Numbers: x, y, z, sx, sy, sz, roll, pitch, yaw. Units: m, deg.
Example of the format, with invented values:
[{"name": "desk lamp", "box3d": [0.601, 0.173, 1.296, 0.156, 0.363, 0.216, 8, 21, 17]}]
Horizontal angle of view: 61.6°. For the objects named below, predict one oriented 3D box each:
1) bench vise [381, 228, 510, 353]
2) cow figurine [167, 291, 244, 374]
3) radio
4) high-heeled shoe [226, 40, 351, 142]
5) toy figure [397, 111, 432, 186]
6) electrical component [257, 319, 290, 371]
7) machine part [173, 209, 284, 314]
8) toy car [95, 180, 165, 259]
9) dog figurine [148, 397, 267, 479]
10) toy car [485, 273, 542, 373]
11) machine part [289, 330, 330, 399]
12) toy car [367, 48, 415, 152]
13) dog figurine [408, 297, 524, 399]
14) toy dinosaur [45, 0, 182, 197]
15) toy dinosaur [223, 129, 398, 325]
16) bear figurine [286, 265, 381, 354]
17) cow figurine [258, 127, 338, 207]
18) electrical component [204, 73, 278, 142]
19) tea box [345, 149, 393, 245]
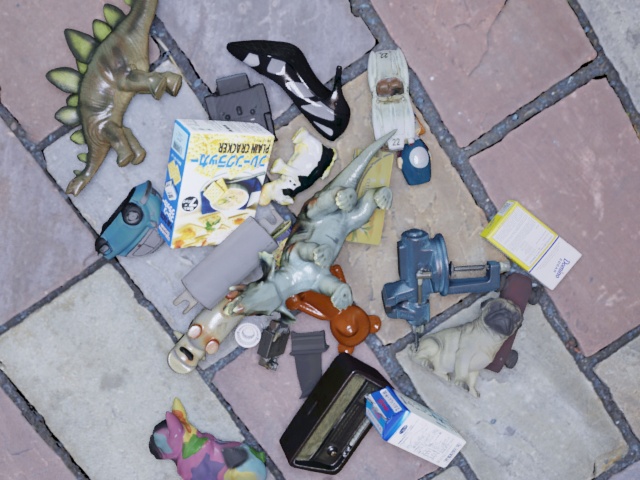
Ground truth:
[{"name": "bench vise", "box3d": [0.239, 0.081, 1.025, 0.241, 0.129, 0.223, -5, 102, 2]}, {"name": "cow figurine", "box3d": [-0.216, 0.171, 1.025, 0.085, 0.127, 0.195, 43, 80, -9]}, {"name": "radio", "box3d": [0.035, 0.345, 1.057, 0.131, 0.073, 0.229, 31, 97, -31]}, {"name": "high-heeled shoe", "box3d": [-0.059, -0.276, 0.993, 0.249, 0.086, 0.145, 19, 129, 11]}, {"name": "toy figure", "box3d": [0.173, -0.181, 1.012, 0.064, 0.058, 0.154, -20, 100, -39]}, {"name": "electrical component", "box3d": [-0.087, 0.206, 1.043, 0.045, 0.078, 0.102, 21, 93, 32]}, {"name": "machine part", "box3d": [-0.158, 0.040, 0.952, 0.243, 0.079, 0.079, -43, 99, -7]}, {"name": "toy car", "box3d": [-0.334, -0.021, 0.989, 0.103, 0.109, 0.161, 36, 104, -24]}, {"name": "dog figurine", "box3d": [-0.225, 0.409, 1.059, 0.192, 0.108, 0.219, -25, 97, 2]}, {"name": "toy car", "box3d": [0.370, 0.163, 1.075, 0.089, 0.053, 0.202, 18, 93, 0]}, {"name": "machine part", "box3d": [-0.020, 0.249, 1.078, 0.084, 0.039, 0.138, -3, 97, -7]}, {"name": "toy car", "box3d": [0.127, -0.253, 0.967, 0.074, 0.056, 0.201, -5, 71, 4]}, {"name": "dog figurine", "box3d": [0.277, 0.181, 1.035, 0.173, 0.121, 0.190, 25, 82, 27]}, {"name": "toy dinosaur", "box3d": [-0.355, -0.296, 0.945, 0.198, 0.105, 0.471, 27, 92, -3]}, {"name": "toy dinosaur", "box3d": [-0.003, -0.010, 0.903, 0.131, 0.192, 0.405, 46, 62, -31]}, {"name": "bear figurine", "box3d": [0.025, 0.133, 1.018, 0.120, 0.132, 0.196, -37, 93, 5]}, {"name": "cow figurine", "box3d": [-0.045, -0.120, 1.006, 0.098, 0.068, 0.167, 34, 97, -13]}, {"name": "electrical component", "box3d": [-0.146, -0.233, 0.986, 0.115, 0.058, 0.134, -15, 100, -2]}, {"name": "tea box", "box3d": [0.086, -0.082, 1.001, 0.068, 0.098, 0.169, 6, 100, -3]}]
